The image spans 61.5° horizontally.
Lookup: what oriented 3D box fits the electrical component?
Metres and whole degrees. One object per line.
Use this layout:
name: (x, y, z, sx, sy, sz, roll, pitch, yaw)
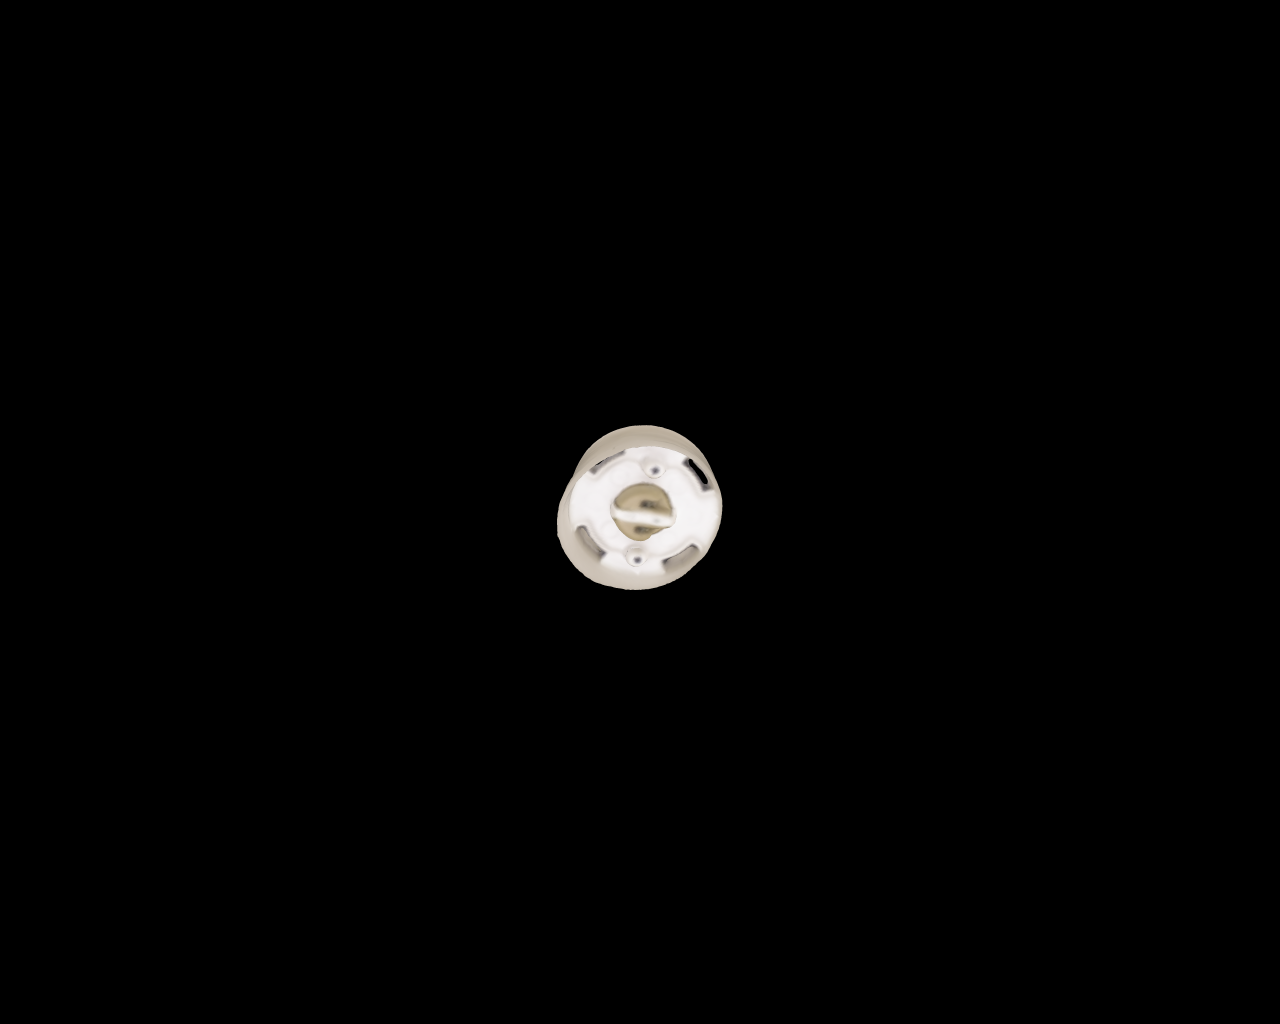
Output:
electrical component: (0.001, -0.003, 0.650, 0.099, 0.099, 0.064, 0, 25, 0)
